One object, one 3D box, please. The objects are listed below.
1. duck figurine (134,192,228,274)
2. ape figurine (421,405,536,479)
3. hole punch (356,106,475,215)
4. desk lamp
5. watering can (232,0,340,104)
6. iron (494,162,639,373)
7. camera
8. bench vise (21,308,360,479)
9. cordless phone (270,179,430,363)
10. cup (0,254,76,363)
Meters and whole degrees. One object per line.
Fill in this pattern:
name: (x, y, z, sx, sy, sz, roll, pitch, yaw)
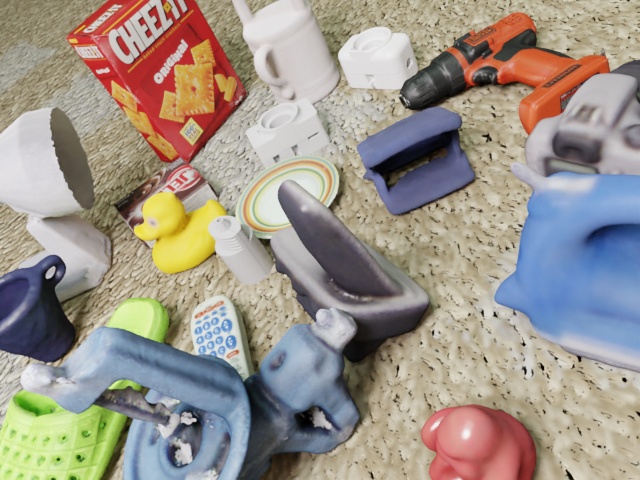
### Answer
duck figurine: (-0.163, -0.021, 0.662, 0.104, 0.086, 0.077, -34, 43, -4)
ape figurine: (0.100, 0.135, 0.370, 0.076, 0.092, 0.077, -24, 43, 6)
hole punch: (0.090, -0.096, 0.593, 0.108, 0.091, 0.101, -25, 43, 5)
desk lamp: (-0.337, -0.031, 0.671, 0.203, 0.214, 0.117, -26, 43, 5)
watering can: (-0.052, -0.289, 0.775, 0.100, 0.195, 0.172, -17, 44, 13)
iron: (0.246, 0.012, 0.370, 0.257, 0.142, 0.119, 11, 57, 36)
camera: (0.268, -0.097, 0.491, 0.142, 0.101, 0.137, 22, 63, 40)
bench vise: (-0.079, 0.102, 0.403, 0.121, 0.220, 0.208, 21, 63, 40)
cordless phone: (0.004, 0.002, 0.478, 0.094, 0.186, 0.147, -41, 44, -11)
cup: (-0.312, 0.082, 0.639, 0.091, 0.095, 0.118, 16, 59, 38)
